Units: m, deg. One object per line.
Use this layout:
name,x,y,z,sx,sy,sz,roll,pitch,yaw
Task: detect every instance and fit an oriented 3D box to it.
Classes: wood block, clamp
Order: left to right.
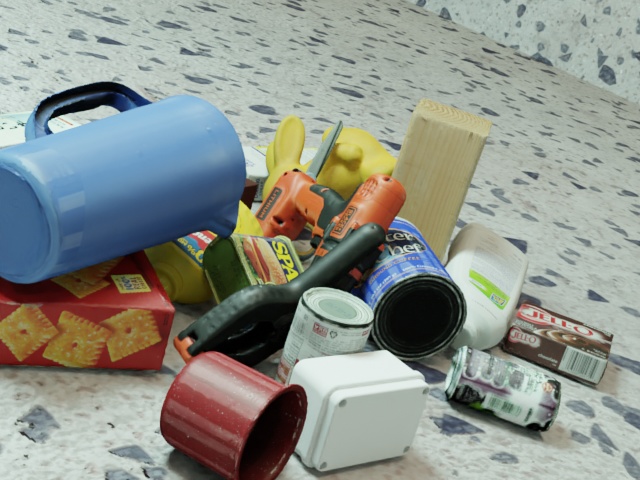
clamp,-0.036,0.077,0.982,0.209,0.165,0.036,-23,51,-26
wood block,0.126,-0.052,1.271,0.091,0.206,0.090,20,21,6

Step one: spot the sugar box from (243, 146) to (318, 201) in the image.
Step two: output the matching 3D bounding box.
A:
sugar box,-0.054,-0.090,1.447,0.175,0.048,0.093,-5,31,-38

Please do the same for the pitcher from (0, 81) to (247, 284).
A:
pitcher,-0.190,-0.053,0.926,0.149,0.145,0.242,10,19,30

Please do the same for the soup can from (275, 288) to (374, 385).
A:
soup can,0.002,0.101,0.942,0.068,0.102,0.068,15,21,-6

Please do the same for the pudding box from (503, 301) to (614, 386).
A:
pudding box,0.270,0.115,1.207,0.113,0.039,0.090,23,22,12

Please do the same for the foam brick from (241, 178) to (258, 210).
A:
foam brick,-0.122,-0.051,1.287,0.053,0.051,0.078,29,24,25

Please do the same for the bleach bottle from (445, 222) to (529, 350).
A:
bleach bottle,0.177,0.060,1.229,0.102,0.068,0.250,33,25,6

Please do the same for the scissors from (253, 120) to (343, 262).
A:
scissors,-0.004,-0.053,1.278,0.096,0.016,0.201,41,67,9

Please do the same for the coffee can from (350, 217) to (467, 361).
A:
coffee can,0.085,0.049,1.134,0.102,0.103,0.140,10,23,-19

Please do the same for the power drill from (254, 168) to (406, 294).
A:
power drill,-0.008,0.001,1.148,0.057,0.184,0.188,40,-10,-34

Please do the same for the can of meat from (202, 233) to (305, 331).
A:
can of meat,-0.060,0.042,1.043,0.083,0.058,0.102,8,49,-49

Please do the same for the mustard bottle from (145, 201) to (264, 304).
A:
mustard bottle,-0.132,0.013,1.088,0.096,0.058,0.191,43,32,-4

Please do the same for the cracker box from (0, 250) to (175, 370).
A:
cracker box,-0.251,0.041,0.931,0.213,0.072,0.164,6,23,-26

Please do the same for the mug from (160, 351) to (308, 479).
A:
mug,-0.064,0.141,0.830,0.082,0.093,0.117,23,-9,26
